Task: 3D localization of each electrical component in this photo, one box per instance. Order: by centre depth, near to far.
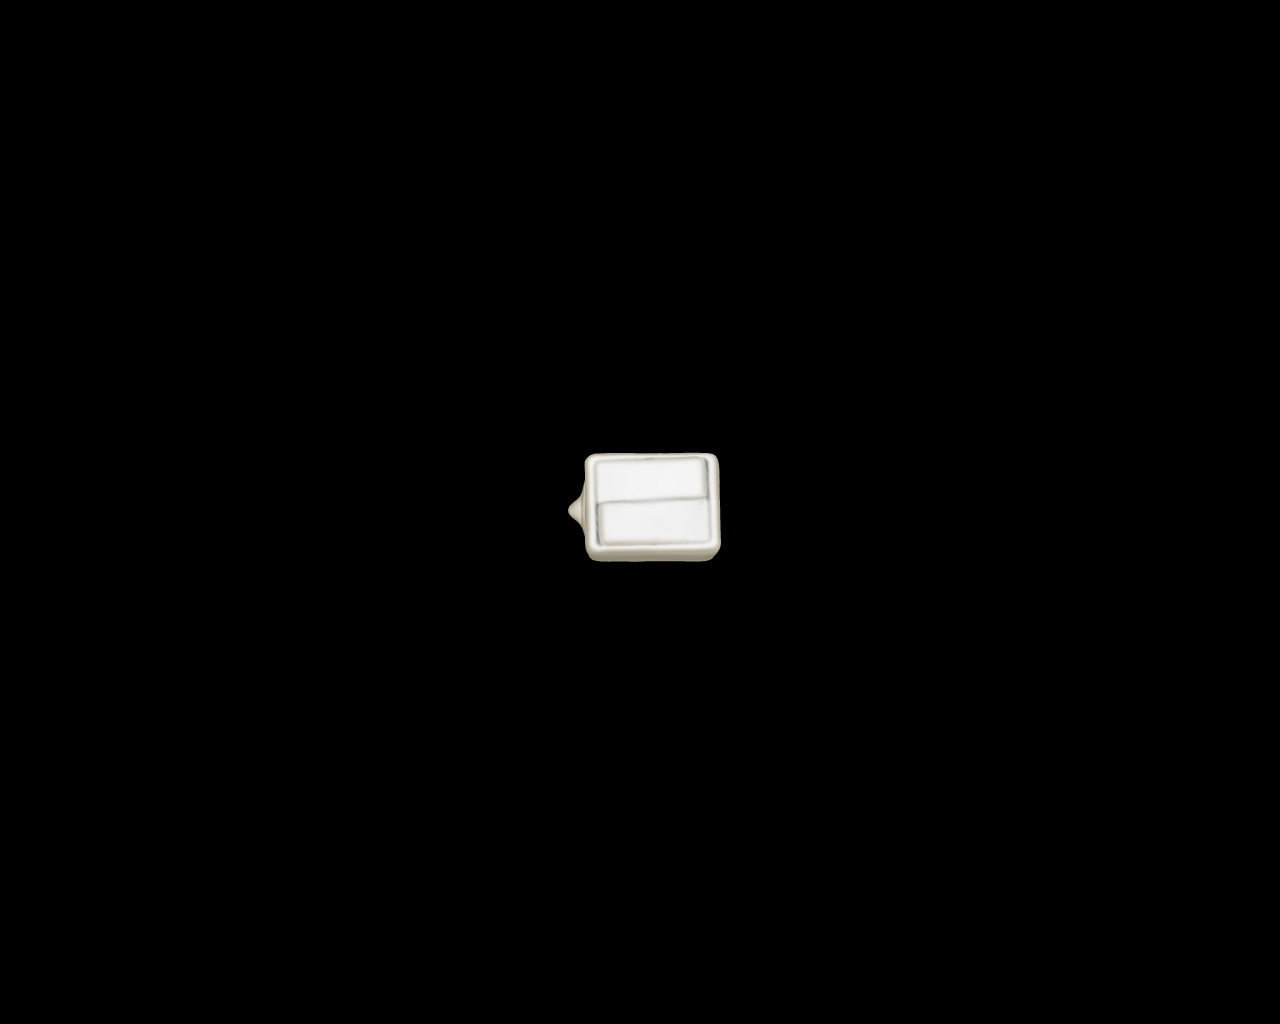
[{"bbox_3d":[0.001,-0.003,0.650,0.096,0.061,0.061,0,-9,0],"label":"electrical component"}]
